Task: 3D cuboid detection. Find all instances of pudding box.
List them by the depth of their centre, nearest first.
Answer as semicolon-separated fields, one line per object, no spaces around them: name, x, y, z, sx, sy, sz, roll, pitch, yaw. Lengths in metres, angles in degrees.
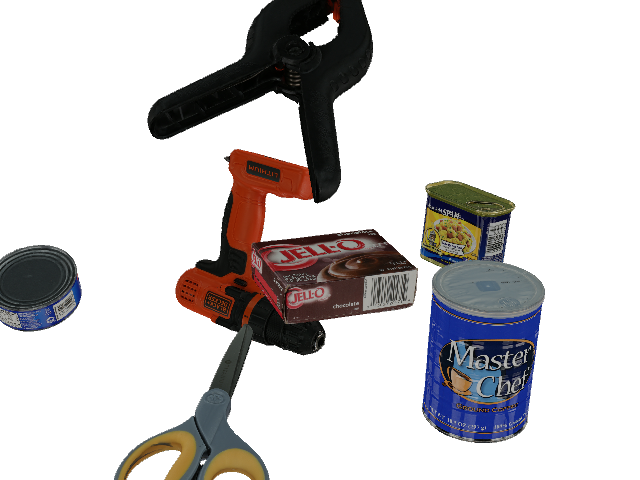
pudding box;0.009;0.027;0.861;0.113;0.039;0.090;-5;24;-20

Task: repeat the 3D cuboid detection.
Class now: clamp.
clamp;-0.010;-0.097;0.651;0.120;0.171;0.039;33;-28;10

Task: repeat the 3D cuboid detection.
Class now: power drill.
power drill;-0.055;0.010;1.099;0.185;0.188;0.057;19;5;29

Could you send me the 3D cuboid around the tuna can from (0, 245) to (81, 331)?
tuna can;-0.273;0.046;1.019;0.086;0.034;0.086;-2;44;1

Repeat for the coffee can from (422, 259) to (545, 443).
coffee can;0.151;0.103;1.003;0.103;0.140;0.103;1;25;-1

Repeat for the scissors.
scissors;-0.051;0.111;0.654;0.096;0.016;0.201;15;30;20

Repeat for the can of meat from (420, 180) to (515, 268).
can of meat;0.161;-0.011;1.185;0.057;0.084;0.102;-14;28;-40
